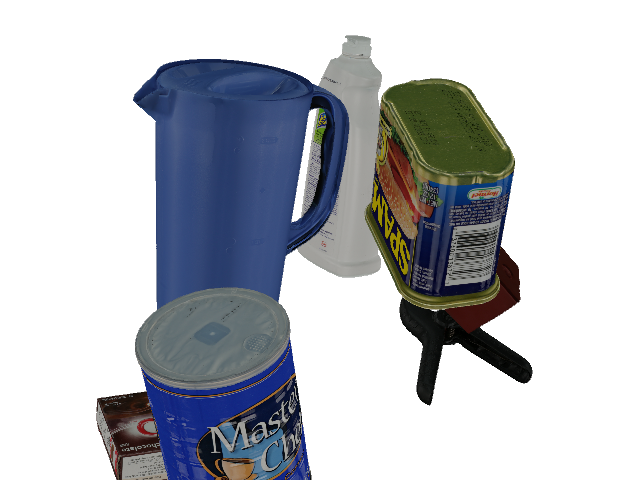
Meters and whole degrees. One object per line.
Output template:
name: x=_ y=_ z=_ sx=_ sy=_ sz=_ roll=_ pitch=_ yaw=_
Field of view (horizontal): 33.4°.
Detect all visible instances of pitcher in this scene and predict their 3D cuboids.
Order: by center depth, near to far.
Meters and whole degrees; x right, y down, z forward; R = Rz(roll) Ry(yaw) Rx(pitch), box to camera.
pitcher: x=-0.073 y=-0.030 z=0.933 sx=0.149 sy=0.243 sz=0.144 roll=15 pitch=24 yaw=19

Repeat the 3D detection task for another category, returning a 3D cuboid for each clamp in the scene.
clamp: x=0.140 y=0.092 z=1.088 sx=0.120 sy=0.171 sz=0.039 roll=0 pitch=-44 yaw=-15

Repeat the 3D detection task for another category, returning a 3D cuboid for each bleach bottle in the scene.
bleach bottle: x=0.031 y=-0.094 z=1.159 sx=0.067 sy=0.251 sz=0.103 roll=-9 pitch=24 yaw=-37

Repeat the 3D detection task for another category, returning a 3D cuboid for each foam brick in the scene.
foam brick: x=0.111 y=0.021 z=0.821 sx=0.051 sy=0.078 sz=0.053 roll=-36 pitch=19 yaw=24

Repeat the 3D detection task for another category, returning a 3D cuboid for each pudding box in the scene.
pudding box: x=-0.131 y=0.167 z=0.928 sx=0.113 sy=0.039 sz=0.090 roll=-7 pitch=26 yaw=-21

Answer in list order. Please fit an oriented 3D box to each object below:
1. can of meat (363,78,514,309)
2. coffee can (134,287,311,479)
can of meat: x=0.063 y=-0.028 z=0.576 sx=0.057 sy=0.084 sz=0.102 roll=-6 pitch=38 yaw=-12
coffee can: x=-0.064 y=0.118 z=0.735 sx=0.103 sy=0.140 sz=0.103 roll=-5 pitch=32 yaw=3
